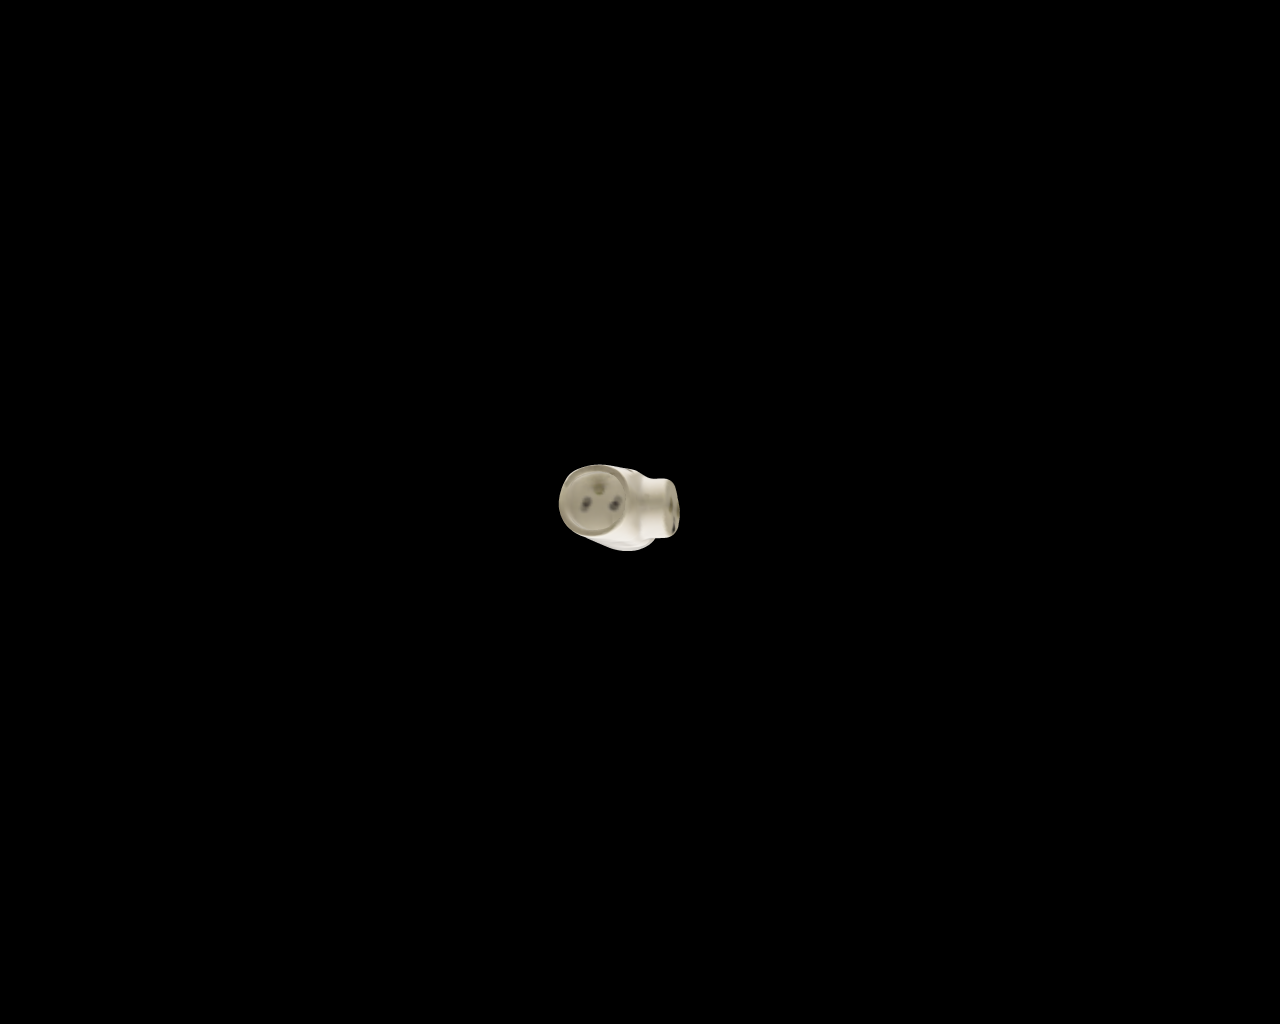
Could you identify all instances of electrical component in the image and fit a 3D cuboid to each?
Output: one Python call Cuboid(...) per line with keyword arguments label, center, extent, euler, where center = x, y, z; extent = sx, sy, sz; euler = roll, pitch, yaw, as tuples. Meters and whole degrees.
Cuboid(label="electrical component", center=(0.001, -0.003, 0.650), extent=(0.079, 0.043, 0.077), euler=(-3, -10, 15))
